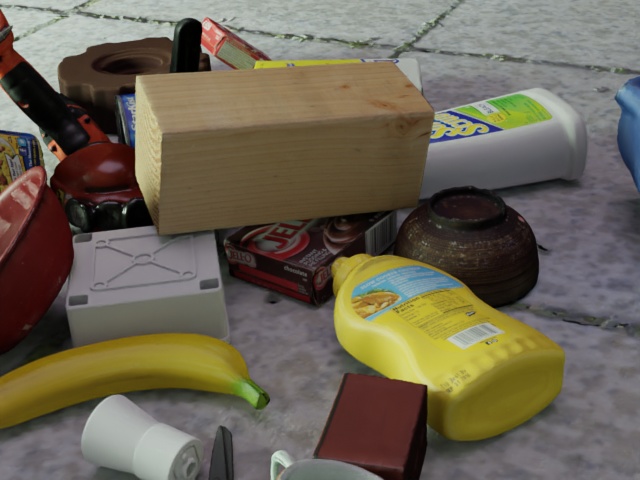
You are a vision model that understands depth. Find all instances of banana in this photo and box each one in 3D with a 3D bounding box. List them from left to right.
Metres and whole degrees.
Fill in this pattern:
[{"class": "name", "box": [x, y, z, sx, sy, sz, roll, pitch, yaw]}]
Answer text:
[{"class": "banana", "box": [-0.133, 0.090, 0.692, 0.197, 0.037, 0.069, -6, 21, -2]}]

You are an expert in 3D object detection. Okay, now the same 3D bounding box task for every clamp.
[{"class": "clamp", "box": [-0.127, -0.128, 0.985, 0.039, 0.120, 0.172, -13, -2, -32]}]

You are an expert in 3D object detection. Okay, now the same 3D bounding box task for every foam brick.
[{"class": "foam brick", "box": [0.031, 0.121, 0.606, 0.051, 0.053, 0.078, 4, 31, 14]}]

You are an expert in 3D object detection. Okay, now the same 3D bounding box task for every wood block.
[{"class": "wood block", "box": [-0.030, -0.074, 0.811, 0.205, 0.091, 0.090, -7, 37, -18]}]

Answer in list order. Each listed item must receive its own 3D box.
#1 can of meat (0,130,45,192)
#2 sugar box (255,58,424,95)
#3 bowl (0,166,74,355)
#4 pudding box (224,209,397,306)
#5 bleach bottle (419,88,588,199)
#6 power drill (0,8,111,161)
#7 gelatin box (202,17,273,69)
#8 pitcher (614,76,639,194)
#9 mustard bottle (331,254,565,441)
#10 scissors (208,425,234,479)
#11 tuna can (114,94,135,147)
[{"class": "can of meat", "box": [-0.270, -0.042, 0.864, 0.058, 0.102, 0.083, -19, -14, 41]}, {"class": "sugar box", "box": [0.018, -0.156, 1.111, 0.176, 0.048, 0.093, -3, 29, 3]}, {"class": "bowl", "box": [-0.223, 0.028, 0.751, 0.162, 0.055, 0.162, -40, 27, 24]}, {"class": "pudding box", "box": [-0.005, 0.001, 0.838, 0.090, 0.039, 0.113, 18, 35, 34]}, {"class": "bleach bottle", "box": [0.099, -0.072, 0.936, 0.250, 0.068, 0.103, -13, 31, -12]}, {"class": "power drill", "box": [-0.268, -0.142, 0.983, 0.057, 0.187, 0.185, -43, 40, -5]}, {"class": "gelatin box", "box": [-0.088, -0.206, 1.180, 0.089, 0.030, 0.073, 29, 12, -33]}, {"class": "pitcher", "box": [0.312, -0.028, 0.783, 0.149, 0.145, 0.242, -11, 31, 12]}, {"class": "mustard bottle", "box": [0.065, 0.057, 0.711, 0.096, 0.058, 0.192, -19, 33, -26]}, {"class": "scissors", "box": [-0.037, 0.168, 0.568, 0.096, 0.016, 0.201, 5, 30, 11]}, {"class": "tuna can", "box": [-0.165, -0.092, 0.975, 0.033, 0.086, 0.086, -9, 29, -14]}]
